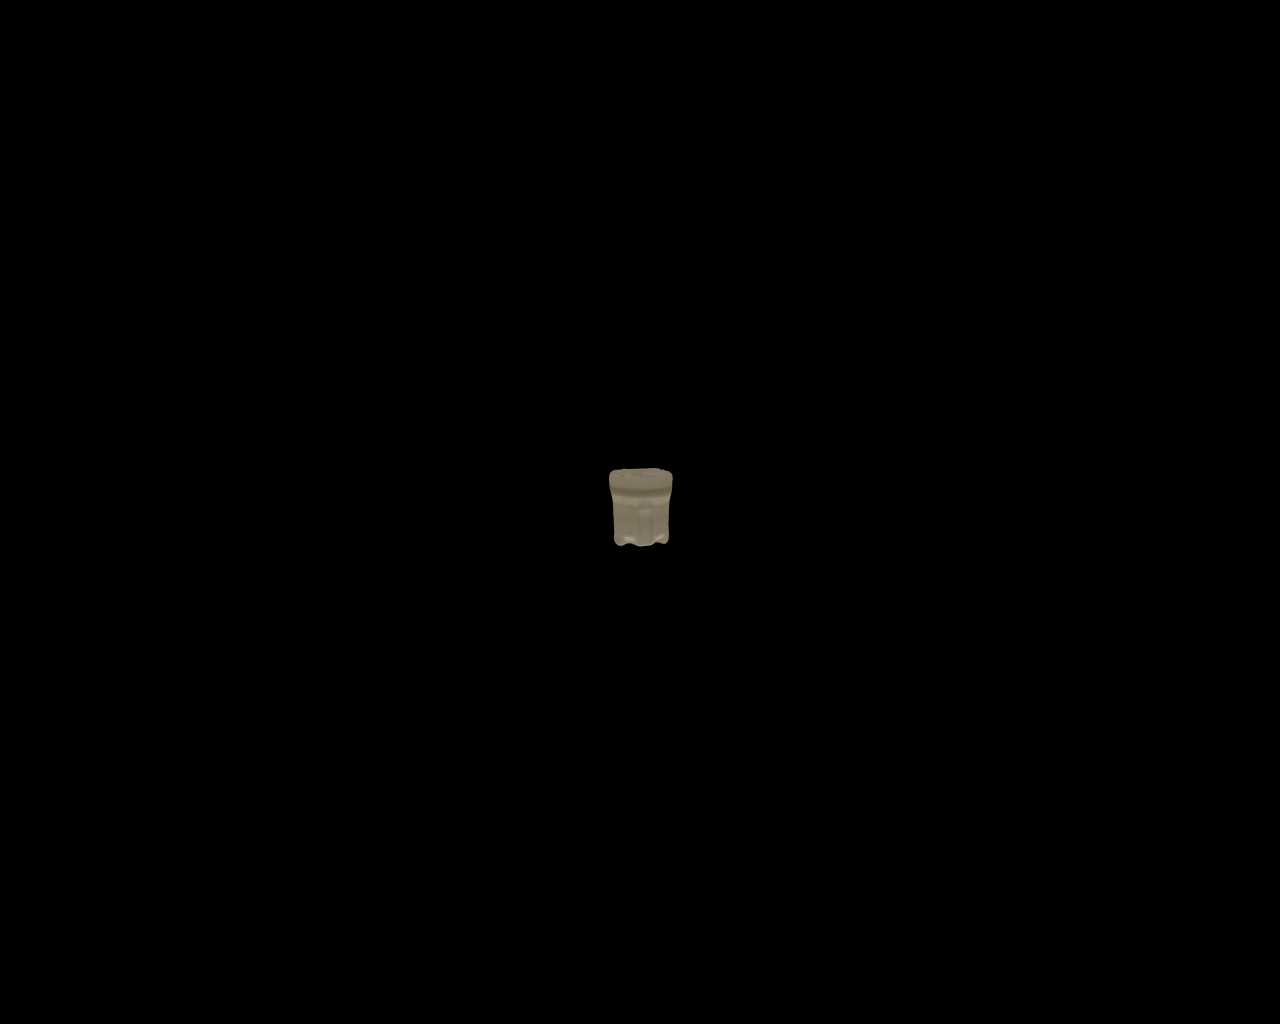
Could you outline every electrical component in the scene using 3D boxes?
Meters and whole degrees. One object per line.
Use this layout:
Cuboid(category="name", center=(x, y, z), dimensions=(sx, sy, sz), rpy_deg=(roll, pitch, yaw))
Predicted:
Cuboid(category="electrical component", center=(0.001, -0.003, 0.650), dimensions=(0.040, 0.046, 0.040), rpy_deg=(0, 11, 0))
